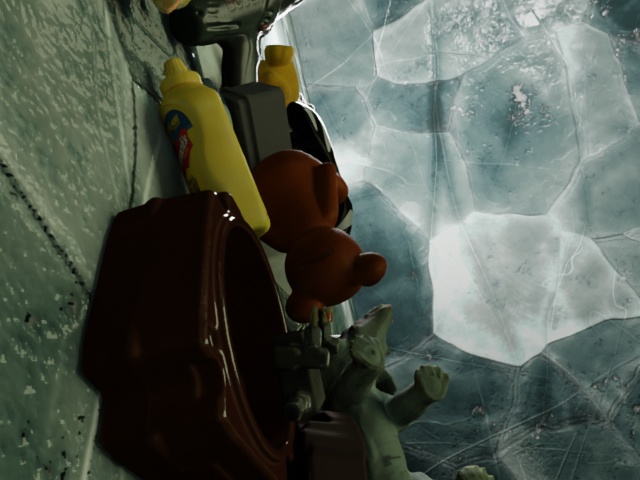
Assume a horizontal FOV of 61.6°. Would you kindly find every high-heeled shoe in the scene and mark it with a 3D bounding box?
[{"bbox_3d":[-0.008,-0.085,0.812,0.145,0.086,0.249,59,18,-64],"label":"high-heeled shoe"}]

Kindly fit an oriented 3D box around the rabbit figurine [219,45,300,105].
[{"bbox_3d":[-0.107,-0.220,0.851,0.173,0.122,0.162,-55,142,-64],"label":"rabbit figurine"}]

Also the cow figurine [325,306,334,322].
[{"bbox_3d":[-0.002,0.074,0.926,0.195,0.086,0.127,111,-13,-85],"label":"cow figurine"}]

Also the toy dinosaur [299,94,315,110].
[{"bbox_3d":[-0.070,-0.170,1.038,0.198,0.105,0.471,37,44,-69],"label":"toy dinosaur"}]

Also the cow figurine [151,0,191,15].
[{"bbox_3d":[-0.159,-0.286,0.533,0.098,0.068,0.167,37,24,-27],"label":"cow figurine"}]

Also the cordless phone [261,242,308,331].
[{"bbox_3d":[-0.070,0.040,0.640,0.184,0.089,0.147,59,18,-52],"label":"cordless phone"}]

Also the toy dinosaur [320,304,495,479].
[{"bbox_3d":[0.060,0.236,0.540,0.192,0.131,0.405,-54,-142,45],"label":"toy dinosaur"}]

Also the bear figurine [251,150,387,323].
[{"bbox_3d":[-0.003,-0.003,0.576,0.196,0.120,0.131,58,8,29],"label":"bear figurine"}]

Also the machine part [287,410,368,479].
[{"bbox_3d":[-0.014,0.239,0.466,0.179,0.056,0.179,-167,-90,-72],"label":"machine part"}]

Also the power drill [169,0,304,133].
[{"bbox_3d":[-0.085,-0.242,0.717,0.232,0.086,0.207,-29,128,-47],"label":"power drill"}]

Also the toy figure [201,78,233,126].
[{"bbox_3d":[-0.118,-0.099,0.601,0.058,0.064,0.154,15,-54,63],"label":"toy figure"}]

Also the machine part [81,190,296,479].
[{"bbox_3d":[-0.081,0.079,0.410,0.200,0.087,0.201,70,7,-46],"label":"machine part"}]

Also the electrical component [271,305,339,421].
[{"bbox_3d":[-0.009,0.094,0.420,0.102,0.045,0.078,54,22,-76],"label":"electrical component"}]
